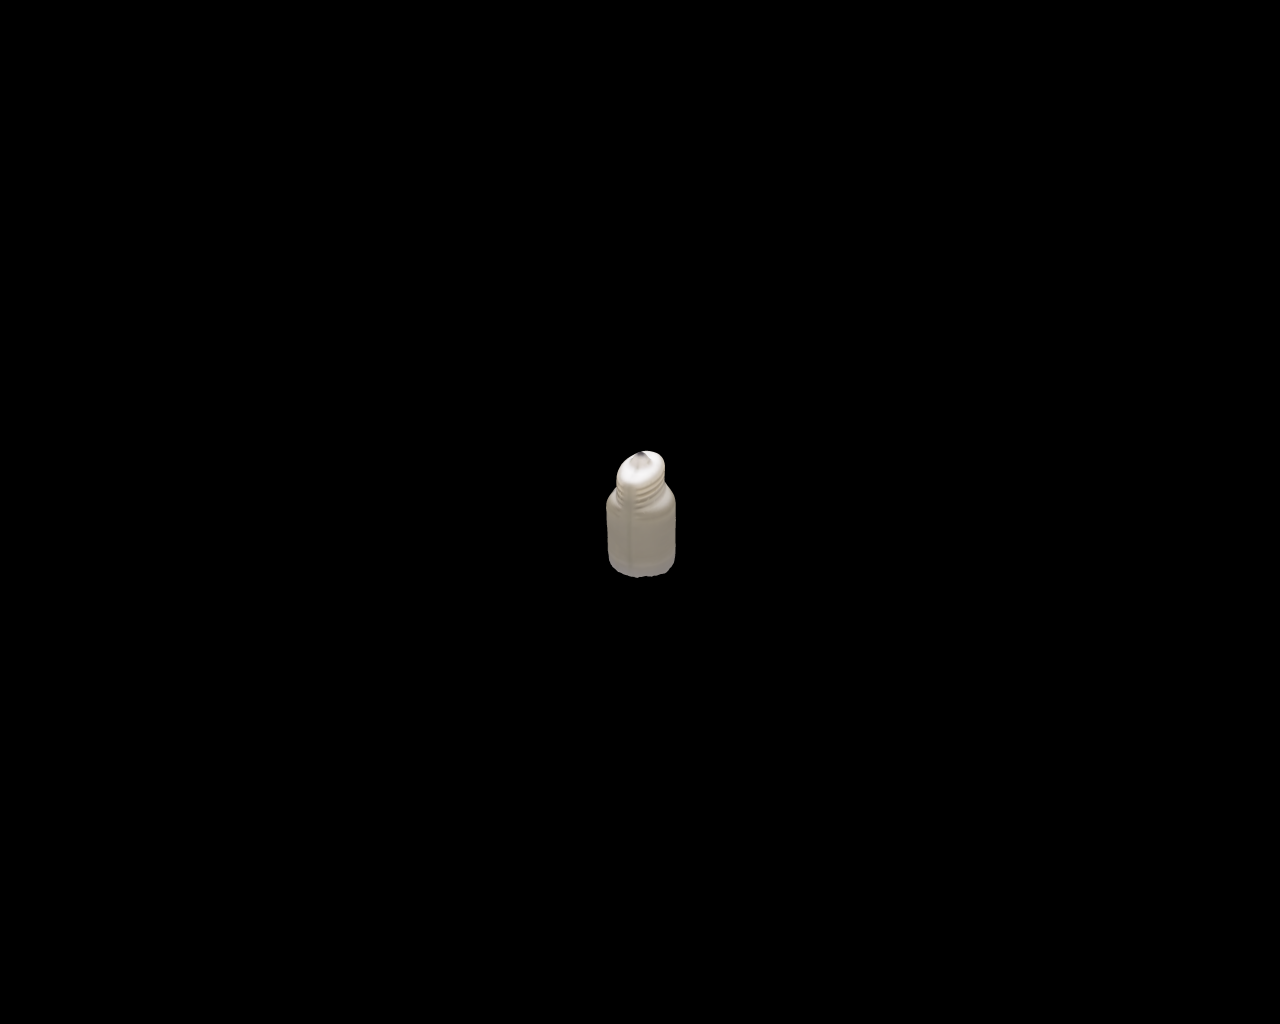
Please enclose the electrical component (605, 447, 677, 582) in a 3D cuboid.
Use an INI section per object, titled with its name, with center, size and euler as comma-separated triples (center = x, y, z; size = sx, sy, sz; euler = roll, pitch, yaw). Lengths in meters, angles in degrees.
[electrical component]
center = 0.001, -0.003, 0.650
size = 0.043, 0.080, 0.043
euler = 0, 34, 0
